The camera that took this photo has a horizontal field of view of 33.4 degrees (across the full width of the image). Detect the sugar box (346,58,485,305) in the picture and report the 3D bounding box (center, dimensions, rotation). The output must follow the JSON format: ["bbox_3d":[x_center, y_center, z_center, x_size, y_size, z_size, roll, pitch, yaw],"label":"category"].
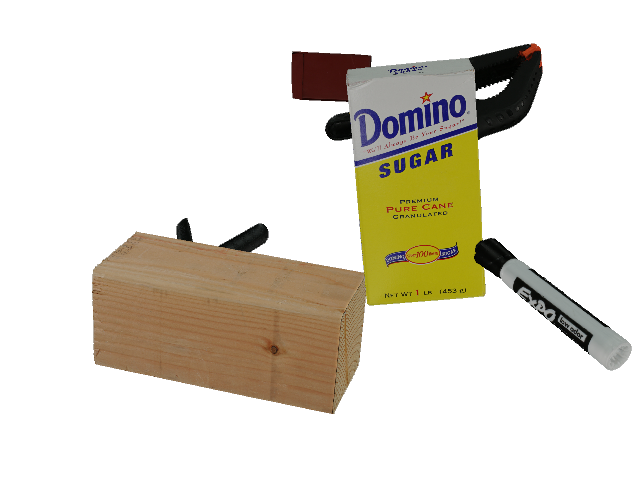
[{"bbox_3d":[0.072,-0.042,0.794,0.093,0.176,0.048,-6,23,4],"label":"sugar box"}]

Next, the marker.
[{"bbox_3d":[0.130,0.033,0.619,0.020,0.020,0.121,0,30,-36],"label":"marker"}]

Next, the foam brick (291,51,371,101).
[{"bbox_3d":[0.011,-0.177,1.155,0.078,0.051,0.053,0,11,-14],"label":"foam brick"}]

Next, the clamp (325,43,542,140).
[{"bbox_3d":[0.130,-0.111,0.980,0.210,0.036,0.165,-30,49,-11],"label":"clamp"}]

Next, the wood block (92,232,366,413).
[{"bbox_3d":[-0.074,0.065,0.879,0.206,0.091,0.090,10,25,13],"label":"wood block"}]

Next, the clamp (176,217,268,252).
[{"bbox_3d":[-0.132,0.028,1.245,0.120,0.039,0.171,-6,38,19],"label":"clamp"}]
